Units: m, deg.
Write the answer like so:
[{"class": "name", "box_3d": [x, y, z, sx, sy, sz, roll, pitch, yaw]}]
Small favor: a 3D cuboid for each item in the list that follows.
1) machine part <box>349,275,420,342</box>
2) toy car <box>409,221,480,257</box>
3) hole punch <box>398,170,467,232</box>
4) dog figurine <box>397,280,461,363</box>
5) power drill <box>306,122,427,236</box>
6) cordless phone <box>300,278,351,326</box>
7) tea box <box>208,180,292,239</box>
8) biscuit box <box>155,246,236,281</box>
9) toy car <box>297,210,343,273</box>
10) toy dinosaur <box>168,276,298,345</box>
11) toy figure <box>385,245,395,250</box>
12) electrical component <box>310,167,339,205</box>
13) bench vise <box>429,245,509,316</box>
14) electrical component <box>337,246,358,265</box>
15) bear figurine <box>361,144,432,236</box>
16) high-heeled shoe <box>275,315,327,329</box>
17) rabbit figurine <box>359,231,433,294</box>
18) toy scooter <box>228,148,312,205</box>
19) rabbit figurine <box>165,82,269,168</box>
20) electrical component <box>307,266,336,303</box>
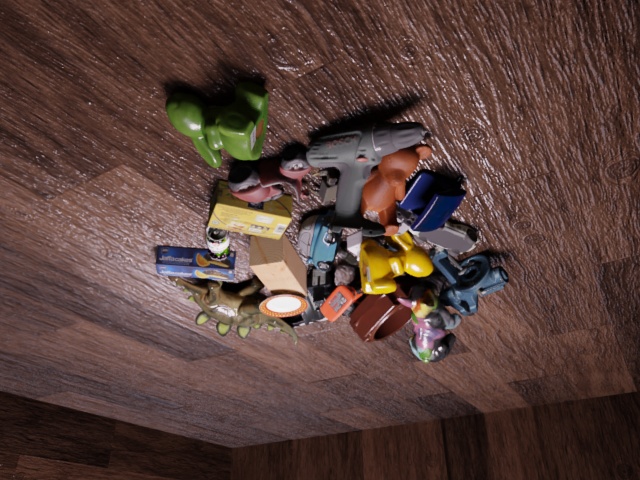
[{"class": "machine part", "box_3d": [0.197, 0.194, 1.511, 0.201, 0.087, 0.201, 3, 134, -53]}, {"class": "toy car", "box_3d": [0.302, -0.015, 1.300, 0.201, 0.056, 0.073, 19, 137, -30]}, {"class": "hole punch", "box_3d": [0.247, -0.074, 1.149, 0.116, 0.092, 0.142, 12, 127, -24]}, {"class": "dog figurine", "box_3d": [0.273, 0.212, 1.404, 0.109, 0.191, 0.219, 12, 165, 39]}, {"class": "power drill", "box_3d": [0.084, -0.112, 0.997, 0.232, 0.207, 0.086, 4, -163, 27]}, {"class": "cordless phone", "box_3d": [0.013, 0.153, 1.558, 0.184, 0.089, 0.146, -23, 123, -3]}, {"class": "tea box", "box_3d": [-0.156, -0.065, 1.194, 0.169, 0.068, 0.098, 13, 146, -19]}, {"class": "biscuit box", "box_3d": [-0.322, 0.061, 1.401, 0.203, 0.063, 0.059, 4, 146, -9]}, {"class": "toy car", "box_3d": [-0.003, -0.004, 1.270, 0.103, 0.109, 0.161, 15, 140, 7]}, {"class": "toy dinosaur", "box_3d": [-0.230, 0.197, 1.544, 0.471, 0.105, 0.198, 27, 130, -22]}, {"class": "toy figure", "box_3d": [0.182, 0.047, 1.400, 0.064, 0.058, 0.154, -29, 161, -33]}, {"class": "electrical component", "box_3d": [0.022, -0.119, 1.138, 0.078, 0.045, 0.102, -25, 155, -16]}, {"class": "bench vise", "box_3d": [0.365, 0.094, 1.429, 0.240, 0.129, 0.224, 42, 142, -22]}, {"class": "electrical component", "box_3d": [0.061, 0.035, 1.373, 0.021, 0.063, 0.094, -54, 145, 2]}, {"class": "bear figurine", "box_3d": [0.137, -0.110, 1.073, 0.120, 0.132, 0.196, 13, 152, -15]}, {"class": "high-heeled shoe", "box_3d": [-0.069, 0.211, 1.640, 0.249, 0.086, 0.145, 7, 145, -21]}, {"class": "rabbit figurine", "box_3d": [0.184, 0.050, 1.293, 0.173, 0.162, 0.122, -4, 163, -6]}, {"class": "toy scooter", "box_3d": [-0.091, -0.115, 1.111, 0.184, 0.075, 0.135, -16, 147, 15]}, {"class": "rabbit figurine", "box_3d": [-0.183, -0.209, 0.948, 0.170, 0.121, 0.159, 17, 156, 6]}, {"class": "electrical component", "box_3d": [0.005, 0.124, 1.458, 0.075, 0.119, 0.047, -13, 144, 15]}]
